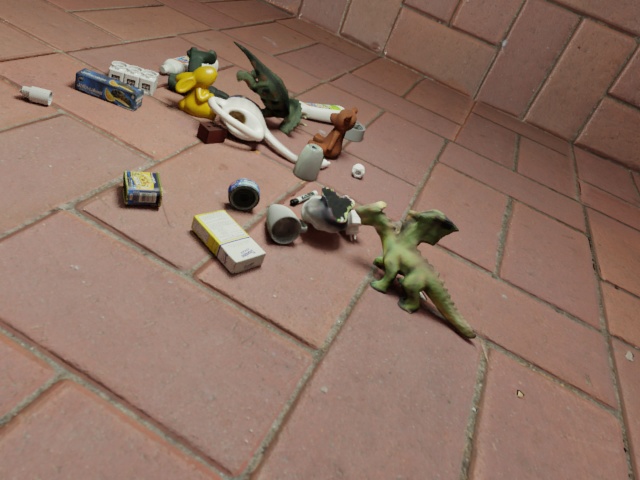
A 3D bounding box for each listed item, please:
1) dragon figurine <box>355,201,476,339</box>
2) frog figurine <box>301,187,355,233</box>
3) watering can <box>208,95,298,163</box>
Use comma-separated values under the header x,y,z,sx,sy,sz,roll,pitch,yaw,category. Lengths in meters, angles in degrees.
x,y,z,sx,sy,sz,roll,pitch,yaw,category
0.253,0.042,1.277,0.413,0.238,0.123,32,28,19,dragon figurine
0.004,-0.071,1.405,0.137,0.158,0.124,-1,77,-36,frog figurine
-0.222,-0.382,1.738,0.345,0.102,0.229,31,22,-20,watering can
